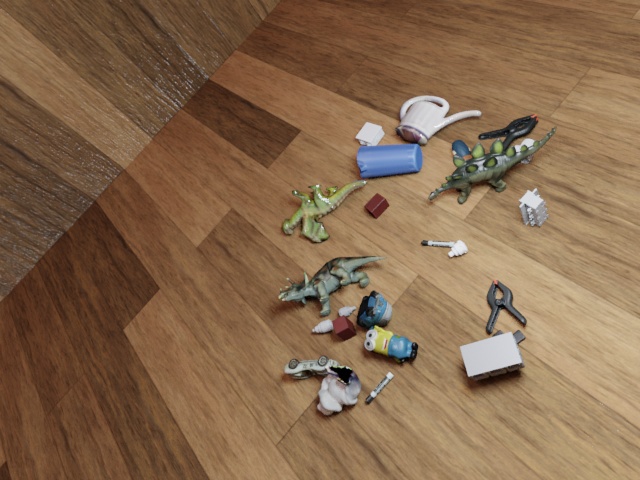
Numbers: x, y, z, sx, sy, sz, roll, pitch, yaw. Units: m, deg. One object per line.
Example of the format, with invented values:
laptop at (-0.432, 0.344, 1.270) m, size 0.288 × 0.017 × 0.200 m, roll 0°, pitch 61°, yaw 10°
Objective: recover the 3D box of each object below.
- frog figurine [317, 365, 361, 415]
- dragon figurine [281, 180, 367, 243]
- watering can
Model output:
frog figurine at (0.061, 0.495, 1.668) m, size 0.138 × 0.123 × 0.157 m, roll 20°, pitch 108°, yaw 31°
dragon figurine at (0.006, -0.106, 2.108) m, size 0.408 × 0.121 × 0.246 m, roll -9°, pitch 73°, yaw 29°
watering can at (0.446, -0.475, 2.055) m, size 0.351 × 0.102 × 0.226 m, roll 27°, pitch 78°, yaw 41°
